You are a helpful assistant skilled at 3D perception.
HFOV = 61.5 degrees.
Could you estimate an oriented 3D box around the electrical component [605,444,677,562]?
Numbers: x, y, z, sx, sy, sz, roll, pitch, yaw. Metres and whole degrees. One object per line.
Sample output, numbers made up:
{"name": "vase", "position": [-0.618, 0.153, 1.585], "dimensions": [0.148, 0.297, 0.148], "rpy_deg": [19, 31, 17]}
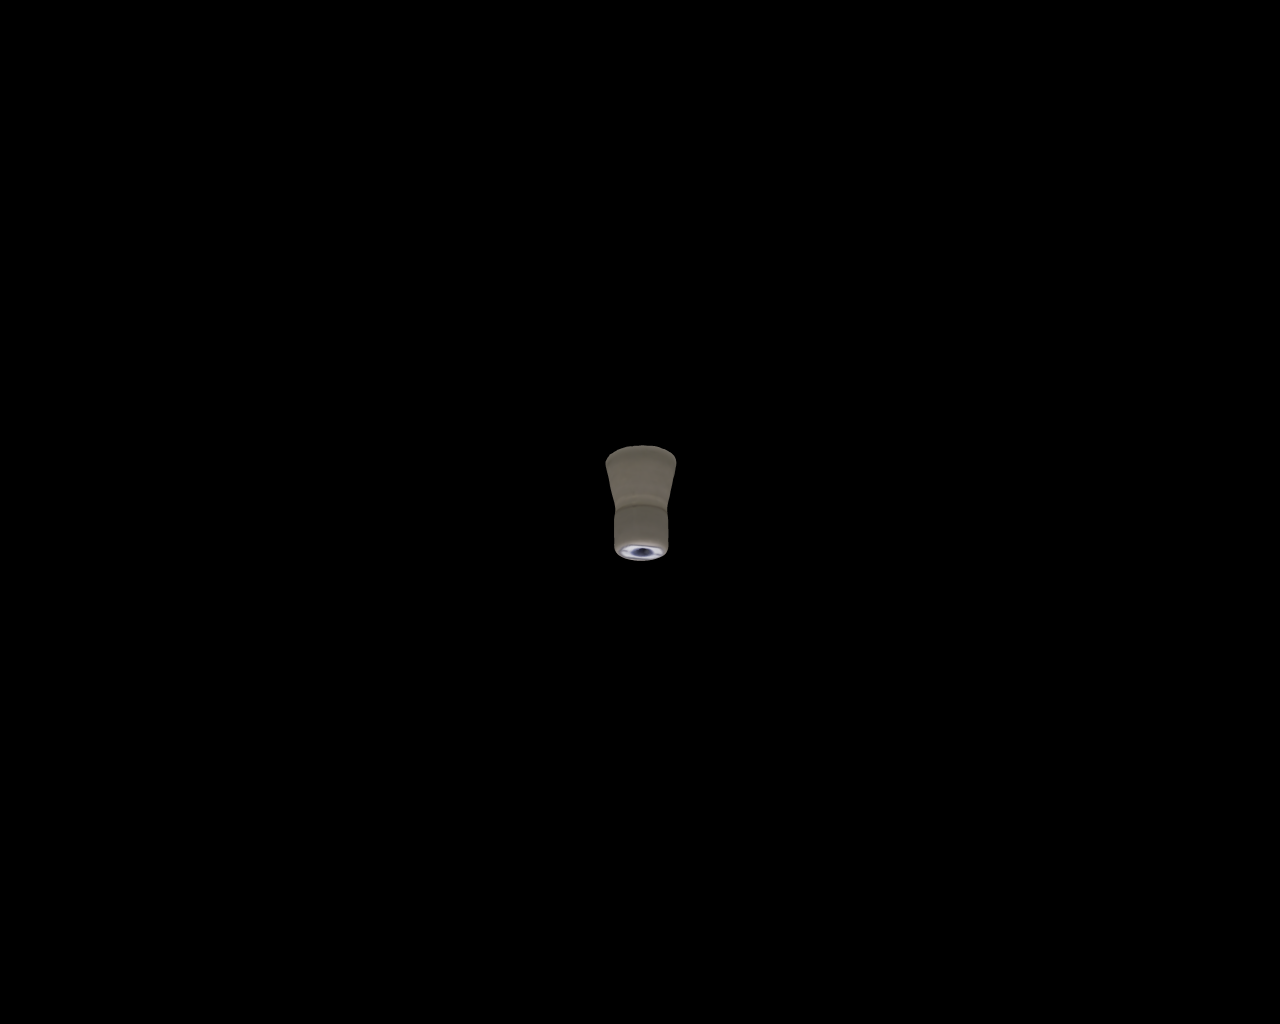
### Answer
{"name": "electrical component", "position": [0.001, -0.003, 0.650], "dimensions": [0.044, 0.065, 0.044], "rpy_deg": [0, -23, 0]}
